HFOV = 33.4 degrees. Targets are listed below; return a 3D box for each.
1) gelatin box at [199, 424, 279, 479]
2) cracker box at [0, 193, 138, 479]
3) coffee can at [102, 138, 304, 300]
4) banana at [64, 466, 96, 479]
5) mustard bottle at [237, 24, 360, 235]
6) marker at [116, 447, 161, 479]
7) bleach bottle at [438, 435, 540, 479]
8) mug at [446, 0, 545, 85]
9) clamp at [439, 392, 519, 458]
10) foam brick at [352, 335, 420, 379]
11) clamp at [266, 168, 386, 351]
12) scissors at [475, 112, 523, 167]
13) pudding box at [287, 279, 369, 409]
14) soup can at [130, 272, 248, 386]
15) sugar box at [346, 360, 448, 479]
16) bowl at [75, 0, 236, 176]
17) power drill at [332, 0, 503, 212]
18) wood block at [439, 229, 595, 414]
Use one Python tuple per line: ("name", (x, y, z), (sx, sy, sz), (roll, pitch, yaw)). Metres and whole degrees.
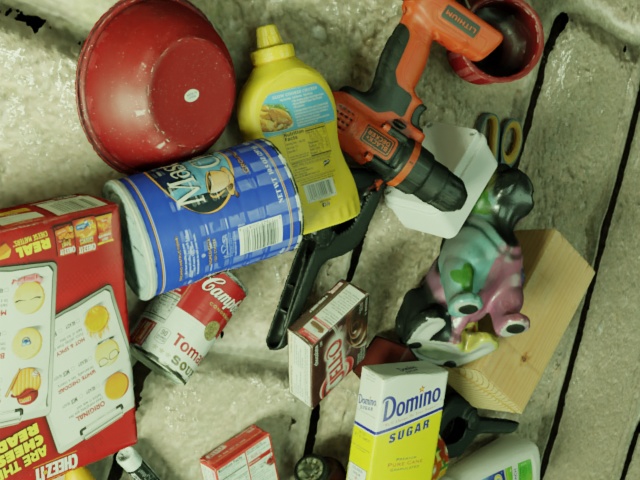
("gelatin box", (-0.079, 0.241, 1.071), (0.073, 0.030, 0.089), (-28, 120, -36))
("cracker box", (-0.235, 0.082, 0.836), (0.163, 0.072, 0.214), (-17, 114, -41))
("coffee can", (-0.099, -0.019, 0.897), (0.140, 0.103, 0.103), (-18, 115, -23))
("banana", (-0.216, 0.294, 0.939), (0.069, 0.037, 0.198), (16, 90, -49))
("mustard bottle", (-0.027, -0.103, 0.986), (0.096, 0.058, 0.191), (-18, 99, -29))
("marker", (-0.152, 0.235, 1.001), (0.020, 0.020, 0.121), (-50, 132, -24))
("bleach bottle", (0.186, 0.319, 1.316), (0.250, 0.068, 0.102), (-11, 107, -51))
("mug", (0.178, -0.222, 1.153), (0.093, 0.081, 0.117), (-34, 96, -5))
("clamp", (0.186, 0.225, 1.327), (0.171, 0.039, 0.120), (-36, 110, -27))
("foam brick", (0.084, 0.153, 1.196), (0.051, 0.053, 0.078), (-56, 132, -19))
("clamp", (-0.007, 0.001, 1.071), (0.209, 0.036, 0.164), (-35, 125, -30))
("scissors", (0.217, -0.061, 1.299), (0.096, 0.016, 0.202), (-26, 119, -39))
("pudding box", (0.008, 0.107, 1.091), (0.089, 0.039, 0.113), (-42, 148, -31))
("soup can", (-0.120, 0.070, 0.953), (0.102, 0.069, 0.068), (-56, 134, -17))
("sugar box", (0.080, 0.221, 1.143), (0.093, 0.048, 0.176), (-1, 105, -36))
("bowl", (-0.124, -0.127, 0.902), (0.161, 0.055, 0.162), (-15, 112, -42))
("power drill", (0.105, -0.142, 1.069), (0.184, 0.057, 0.187), (32, 84, -16))
("wood block", (0.234, 0.094, 1.285), (0.090, 0.090, 0.206), (43, 66, -25))
